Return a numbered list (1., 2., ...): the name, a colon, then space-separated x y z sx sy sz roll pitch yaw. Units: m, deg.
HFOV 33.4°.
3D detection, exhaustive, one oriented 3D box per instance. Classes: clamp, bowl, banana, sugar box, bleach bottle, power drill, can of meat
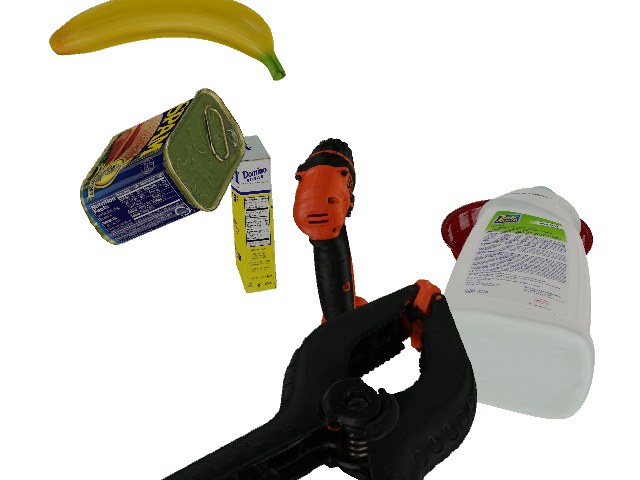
1. clamp: 0.020 0.082 0.414 0.120 0.039 0.171 28 50 21
2. bowl: 0.211 0.013 1.159 0.162 0.055 0.162 -1 29 0
3. banana: -0.125 -0.179 0.897 0.198 0.069 0.037 5 -34 -1
4. sugar box: -0.086 -0.033 1.331 0.048 0.176 0.093 -9 24 -10
5. bleach bottle: 0.147 0.023 0.745 0.103 0.068 0.250 12 28 14
6. power drill: 0.014 0.008 1.012 0.057 0.187 0.184 -6 22 10
7. can of meat: -0.110 -0.050 0.739 0.084 0.057 0.102 -21 28 27
